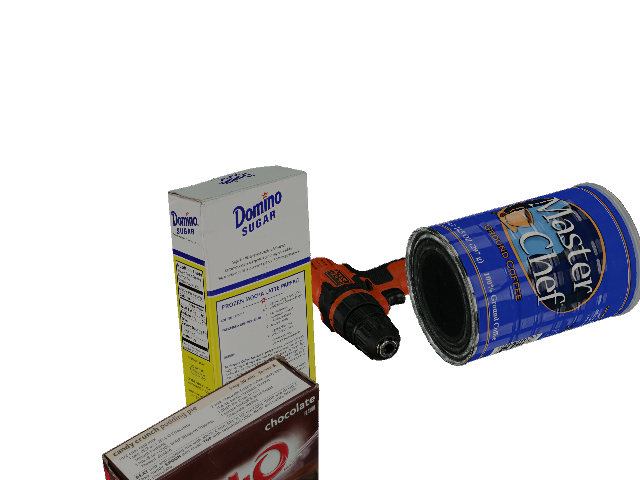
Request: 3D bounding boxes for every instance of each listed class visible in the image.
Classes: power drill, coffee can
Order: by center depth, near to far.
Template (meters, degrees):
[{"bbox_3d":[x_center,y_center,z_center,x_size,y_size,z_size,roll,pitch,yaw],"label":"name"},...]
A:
[{"bbox_3d":[0.147,0.023,0.778,0.140,0.103,0.103,-15,5,-18],"label":"coffee can"},{"bbox_3d":[0.090,0.054,1.097,0.187,0.057,0.185,-11,27,-20],"label":"power drill"}]

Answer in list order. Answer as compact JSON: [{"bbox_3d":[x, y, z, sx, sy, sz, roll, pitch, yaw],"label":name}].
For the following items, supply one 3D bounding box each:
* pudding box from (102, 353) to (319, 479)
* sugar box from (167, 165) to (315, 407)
[{"bbox_3d":[-0.052,0.122,0.547,0.113,0.090,0.039,-29,46,-33],"label":"pudding box"},{"bbox_3d":[-0.052,0.043,0.736,0.093,0.176,0.048,-18,22,-40],"label":"sugar box"}]
